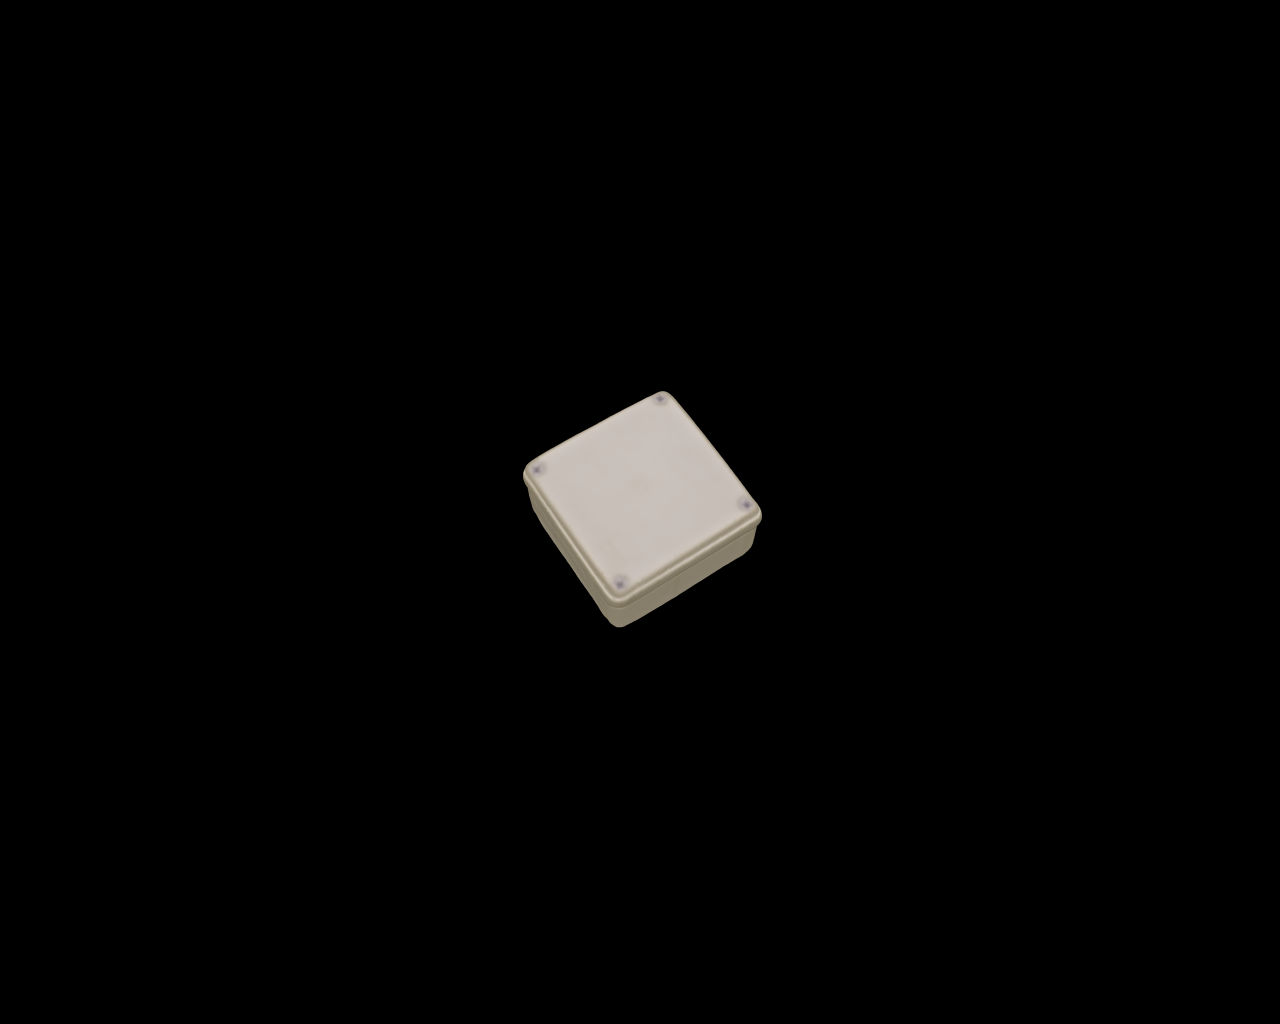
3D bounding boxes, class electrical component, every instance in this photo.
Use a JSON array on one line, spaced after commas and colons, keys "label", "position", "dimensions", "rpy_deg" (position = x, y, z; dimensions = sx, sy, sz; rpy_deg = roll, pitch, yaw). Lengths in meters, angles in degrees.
[{"label": "electrical component", "position": [0.001, -0.003, 0.650], "dimensions": [0.109, 0.109, 0.056], "rpy_deg": [-30, -23, -14]}]
